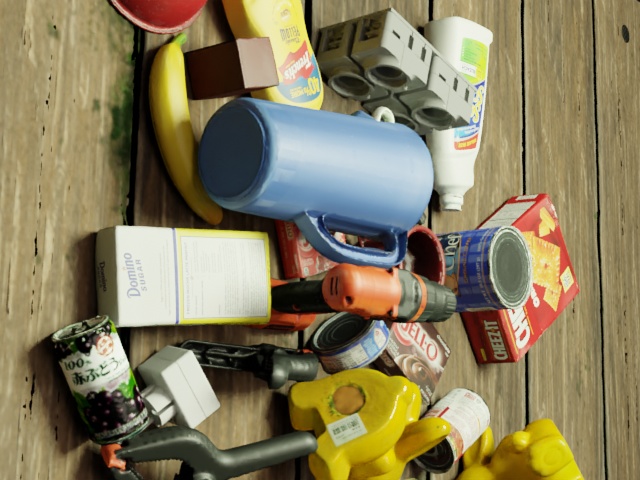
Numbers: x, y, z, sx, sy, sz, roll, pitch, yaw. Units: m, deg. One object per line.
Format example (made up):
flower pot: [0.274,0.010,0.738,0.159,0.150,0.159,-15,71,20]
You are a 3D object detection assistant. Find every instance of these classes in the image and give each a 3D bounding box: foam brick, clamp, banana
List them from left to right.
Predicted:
banana: [-0.135,-0.110,1.056,0.069,0.037,0.198,-12,94,-49]
clamp: [-0.107,0.220,1.000,0.209,0.036,0.164,36,91,-35]
foam brick: [-0.090,-0.175,1.088,0.052,0.078,0.051,-15,98,-50]
clamp: [-0.046,0.126,1.070,0.171,0.120,0.039,7,100,-52]

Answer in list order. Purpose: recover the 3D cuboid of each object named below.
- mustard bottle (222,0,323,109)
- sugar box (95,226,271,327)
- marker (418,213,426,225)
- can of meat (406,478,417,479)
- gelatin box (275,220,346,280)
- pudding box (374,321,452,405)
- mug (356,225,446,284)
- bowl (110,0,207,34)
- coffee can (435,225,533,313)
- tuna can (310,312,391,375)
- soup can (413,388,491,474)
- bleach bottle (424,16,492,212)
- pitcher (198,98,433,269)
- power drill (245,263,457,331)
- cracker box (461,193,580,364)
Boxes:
mustard bottle: [-0.042,-0.187,1.162,0.096,0.058,0.191,-30,107,-51]
sugar box: [-0.128,0.036,1.020,0.175,0.048,0.093,3,81,-38]
marker: [0.103,-0.069,1.346,0.020,0.020,0.121,-53,123,-40]
can of meat: [0.139,0.340,1.277,0.057,0.084,0.102,6,80,-49]
gelatin box: [-0.008,0.002,1.195,0.089,0.030,0.073,-11,92,-51]
pudding box: [0.108,0.134,1.306,0.113,0.039,0.090,55,47,-29]
mug: [0.084,0.024,1.260,0.117,0.082,0.093,55,48,-29]
bowl: [-0.150,-0.289,1.052,0.161,0.055,0.162,10,77,-49]
coffee can: [0.177,0.039,1.323,0.102,0.141,0.103,10,77,-49]
tuna can: [0.033,0.110,1.184,0.086,0.086,0.033,-50,119,-41]
soup can: [0.161,0.236,1.332,0.102,0.069,0.068,-33,109,-48]
bleach bottle: [0.181,-0.162,1.421,0.102,0.068,0.251,10,80,-49]
pitcher: [-0.001,-0.063,1.086,0.242,0.149,0.145,6,109,-48]
power drill: [0.025,0.062,1.103,0.184,0.188,0.057,14,72,-46]
cracker box: [0.273,0.051,1.488,0.213,0.072,0.164,-37,112,-45]
